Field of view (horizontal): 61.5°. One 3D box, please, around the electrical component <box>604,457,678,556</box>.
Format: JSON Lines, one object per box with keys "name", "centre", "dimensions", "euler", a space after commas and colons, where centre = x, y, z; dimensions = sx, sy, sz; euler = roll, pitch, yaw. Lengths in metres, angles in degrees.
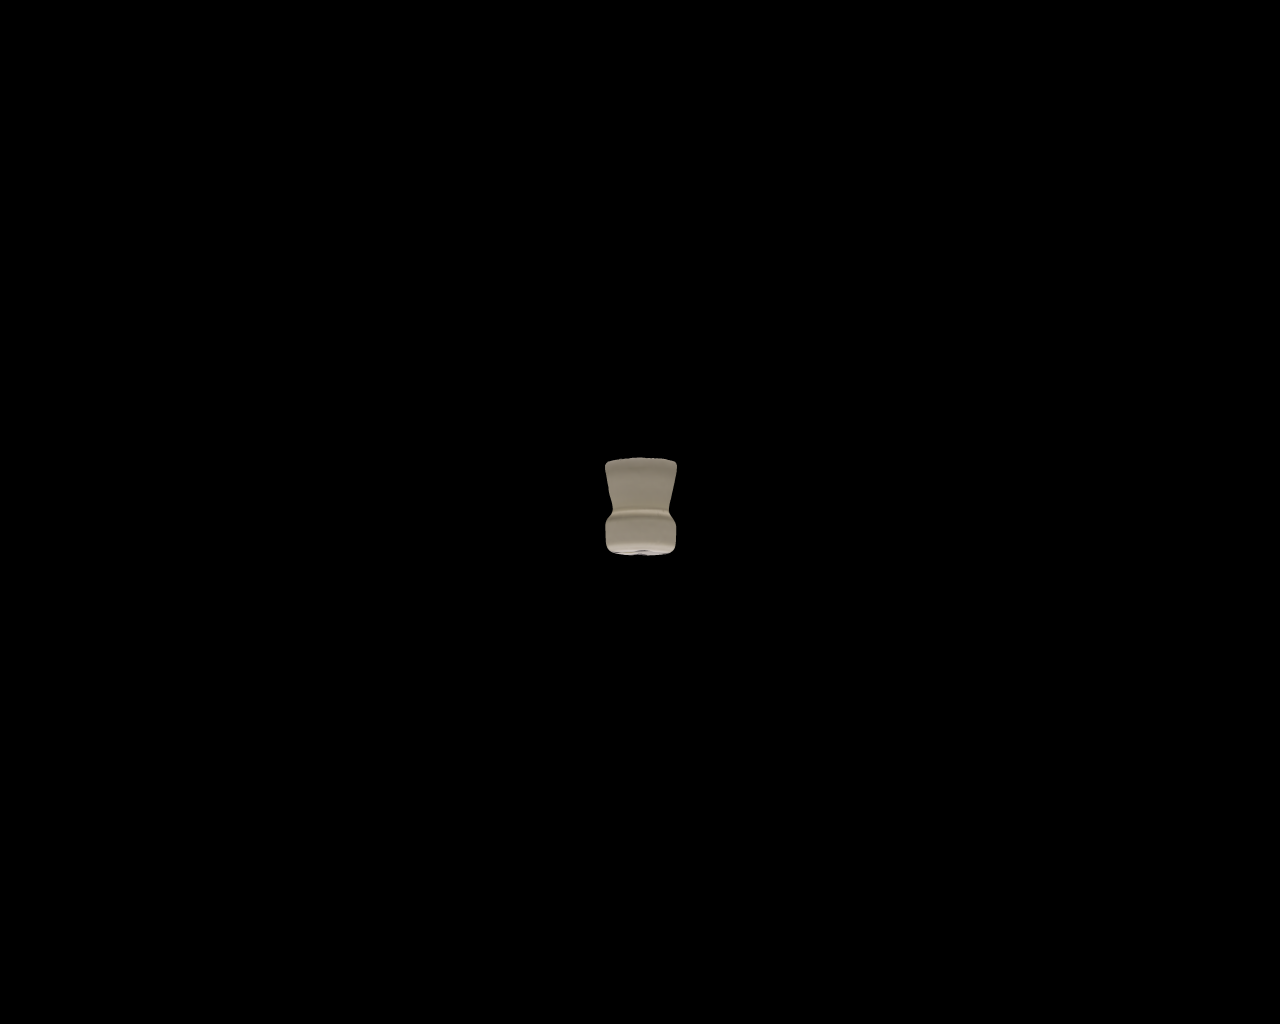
{"name": "electrical component", "centre": [0.001, -0.003, 0.650], "dimensions": [0.045, 0.055, 0.045], "euler": [0, -7, 0]}
